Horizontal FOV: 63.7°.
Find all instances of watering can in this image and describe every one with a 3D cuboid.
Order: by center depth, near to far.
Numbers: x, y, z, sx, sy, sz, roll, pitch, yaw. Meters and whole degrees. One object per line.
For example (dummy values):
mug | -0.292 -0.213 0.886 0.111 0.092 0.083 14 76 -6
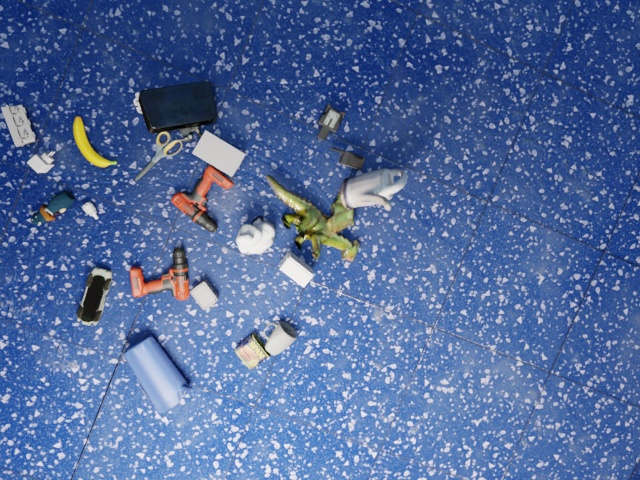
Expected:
watering can | 0.166 -0.157 1.671 0.223 0.354 0.102 -13 110 23

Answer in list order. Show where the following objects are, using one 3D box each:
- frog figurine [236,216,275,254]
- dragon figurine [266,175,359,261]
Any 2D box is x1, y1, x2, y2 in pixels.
frog figurine | -0.213 -0.007 1.714 0.137 0.160 0.122 -27 101 -2
dragon figurine | 0.005 -0.089 1.776 0.245 0.122 0.407 -31 100 -19
